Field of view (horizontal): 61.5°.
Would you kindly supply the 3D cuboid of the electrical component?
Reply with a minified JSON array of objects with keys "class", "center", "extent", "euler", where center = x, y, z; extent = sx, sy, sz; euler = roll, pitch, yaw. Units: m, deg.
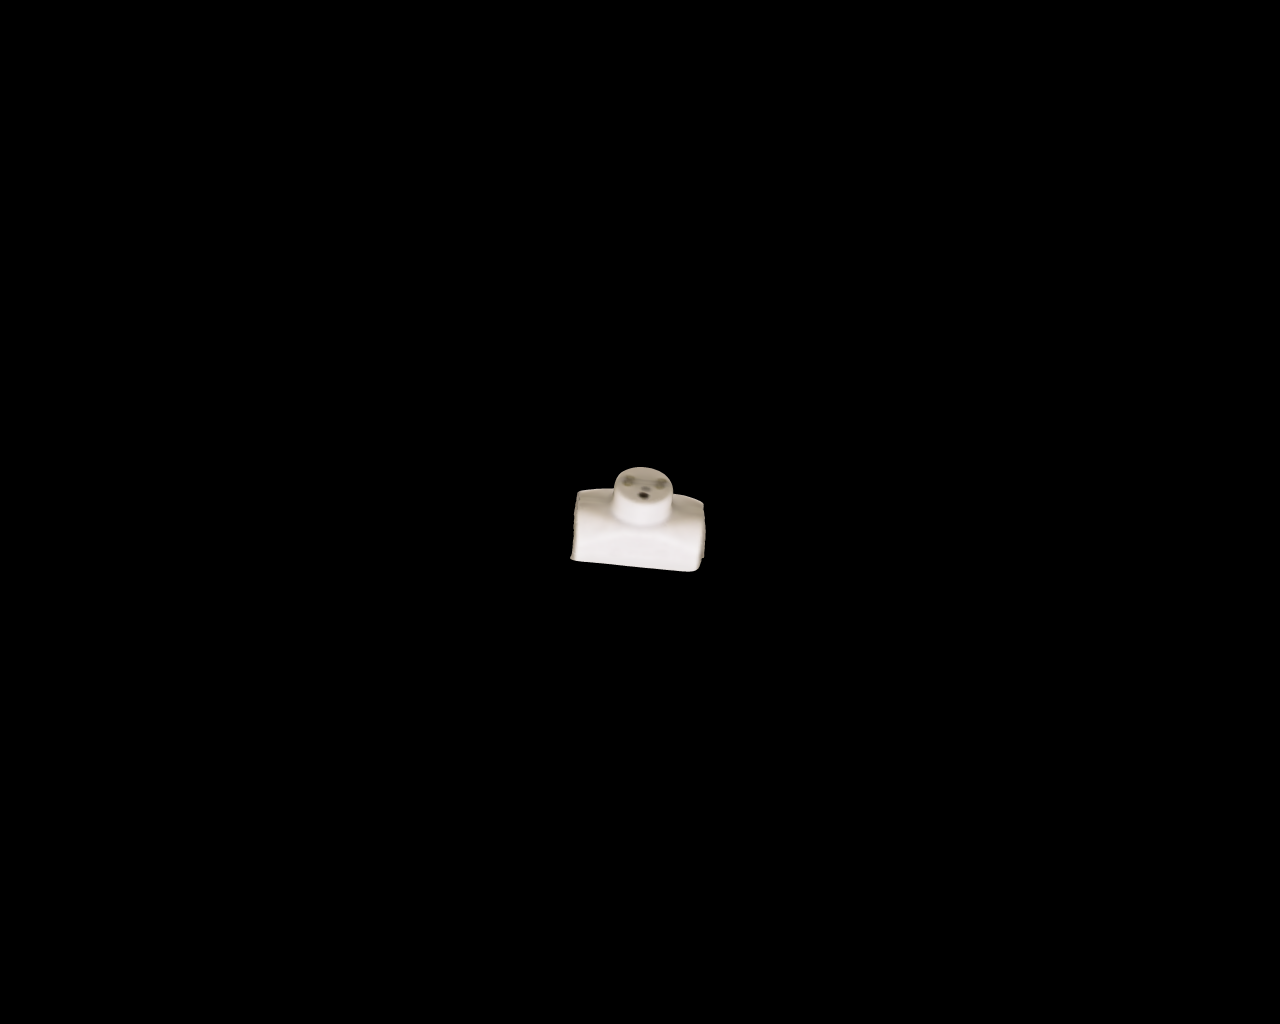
[{"class":"electrical component","center":[0.001,-0.003,0.650],"extent":[0.077,0.079,0.044],"euler":[5,37,-4]}]
